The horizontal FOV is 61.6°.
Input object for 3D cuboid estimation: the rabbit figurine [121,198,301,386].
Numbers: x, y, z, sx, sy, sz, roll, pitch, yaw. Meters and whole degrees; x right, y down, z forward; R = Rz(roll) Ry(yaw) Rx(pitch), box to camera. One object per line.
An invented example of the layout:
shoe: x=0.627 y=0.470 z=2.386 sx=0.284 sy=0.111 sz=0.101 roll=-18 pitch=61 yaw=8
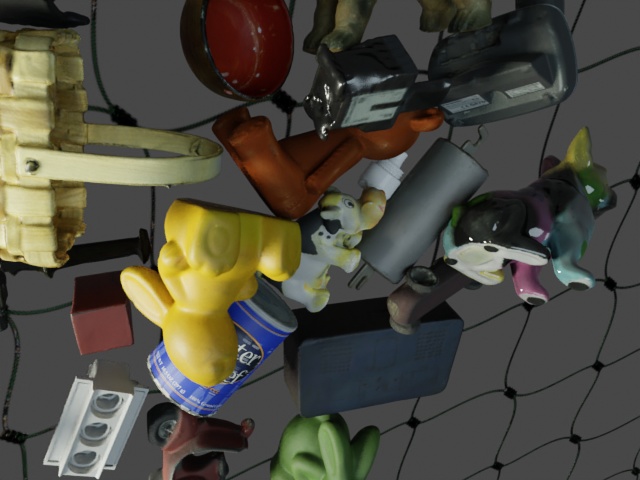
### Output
rabbit figurine: x=-0.116 y=0.049 z=0.512 sx=0.122 sy=0.163 sz=0.173 roll=-3 pitch=100 yaw=-57

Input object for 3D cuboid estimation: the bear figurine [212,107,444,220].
bear figurine: x=0.012 y=-0.111 z=0.538 sx=0.196 sy=0.120 sz=0.131 roll=-36 pitch=119 yaw=-3

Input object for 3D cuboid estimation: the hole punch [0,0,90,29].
hole punch: x=-0.251 y=-0.212 z=0.392 sx=0.142 sy=0.116 sz=0.092 roll=-3 pitch=97 yaw=-17

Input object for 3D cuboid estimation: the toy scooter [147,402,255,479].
toy scooter: x=-0.154 y=0.284 z=0.698 sx=0.135 sy=0.075 sz=0.183 roll=-2 pitch=111 yaw=-21

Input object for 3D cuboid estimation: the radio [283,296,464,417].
radio: x=0.068 y=0.151 z=0.717 sx=0.230 sy=0.073 sz=0.131 roll=-4 pitch=117 yaw=-17

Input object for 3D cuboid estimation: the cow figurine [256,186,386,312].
cow figurine: x=-0.001 y=-0.004 z=0.602 sx=0.098 sy=0.068 sz=0.167 roll=28 pitch=118 yaw=-12

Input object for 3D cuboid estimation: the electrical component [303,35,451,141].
electrical component: x=0.051 y=-0.133 z=0.463 sx=0.119 sy=0.048 sz=0.074 roll=-18 pitch=157 yaw=-20

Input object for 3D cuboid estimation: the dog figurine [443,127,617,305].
dog figurine: x=0.255 y=-0.044 z=0.634 sx=0.191 sy=0.108 sz=0.219 roll=25 pitch=62 yaw=-3

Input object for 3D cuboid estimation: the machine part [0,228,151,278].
machine part: x=-0.239 y=0.015 z=0.536 sx=0.139 sy=0.084 sz=0.039 roll=-10 pitch=88 yaw=-29

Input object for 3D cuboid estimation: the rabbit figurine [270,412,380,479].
rabbit figurine: x=0.025 y=0.309 z=0.719 sx=0.121 sy=0.170 sz=0.159 roll=13 pitch=110 yaw=-26

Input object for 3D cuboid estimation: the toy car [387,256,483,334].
toy car: x=0.160 y=0.046 z=0.681 sx=0.202 sy=0.053 sz=0.089 roll=-27 pitch=140 yaw=-34

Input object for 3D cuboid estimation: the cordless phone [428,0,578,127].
cordless phone: x=0.190 y=-0.223 z=0.571 sx=0.088 sy=0.147 sz=0.184 roll=23 pitch=68 yaw=-44

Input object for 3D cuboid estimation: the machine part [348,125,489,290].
machine part: x=0.117 y=-0.034 z=0.640 sx=0.079 sy=0.079 sz=0.243 roll=34 pitch=98 yaw=-31

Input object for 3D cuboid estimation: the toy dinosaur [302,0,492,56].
toy dinosaur: x=0.106 y=-0.290 z=0.491 sx=0.471 sy=0.105 sz=0.198 roll=-22 pitch=119 yaw=-24

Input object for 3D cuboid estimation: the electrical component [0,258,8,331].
electrical component: x=-0.350 y=0.050 z=0.520 sx=0.078 sy=0.045 sz=0.102 roll=2 pitch=114 yaw=-20
